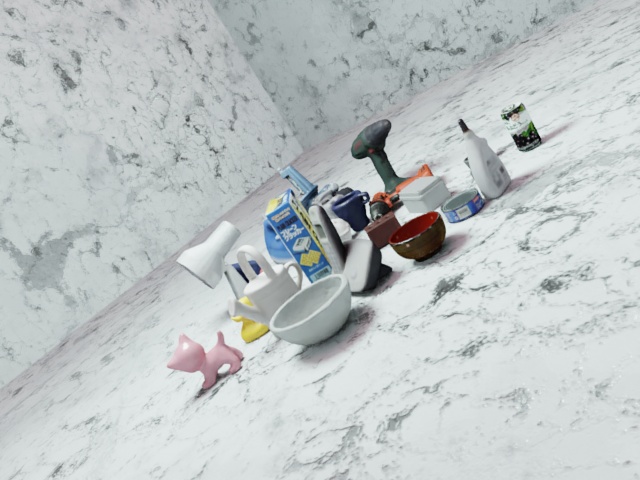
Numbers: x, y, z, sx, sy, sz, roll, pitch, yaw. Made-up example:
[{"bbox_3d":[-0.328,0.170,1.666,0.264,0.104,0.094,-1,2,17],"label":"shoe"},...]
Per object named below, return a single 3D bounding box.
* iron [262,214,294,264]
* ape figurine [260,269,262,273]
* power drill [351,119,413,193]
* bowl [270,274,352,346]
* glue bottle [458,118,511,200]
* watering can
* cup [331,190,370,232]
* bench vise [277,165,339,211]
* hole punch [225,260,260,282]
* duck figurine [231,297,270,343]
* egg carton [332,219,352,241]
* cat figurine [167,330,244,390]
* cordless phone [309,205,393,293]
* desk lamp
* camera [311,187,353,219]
[{"bbox_3d":[-0.102,-0.013,1.643,0.119,0.141,0.257,-37,14,-13],"label":"iron"},{"bbox_3d":[-0.113,0.105,1.366,0.077,0.092,0.076,-25,16,30],"label":"ape figurine"},{"bbox_3d":[0.180,-0.233,1.623,0.076,0.208,0.229,-39,15,-20],"label":"power drill"},{"bbox_3d":[-0.004,0.139,1.040,0.167,0.075,0.167,-31,14,9],"label":"bowl"},{"bbox_3d":[0.324,-0.171,1.157,0.037,0.173,0.078,-15,23,51],"label":"glue bottle"},{"bbox_3d":[-0.110,0.098,1.168,0.100,0.194,0.173,-22,18,37],"label":"watering can"},{"bbox_3d":[0.099,-0.075,1.501,0.117,0.095,0.092,-21,18,40],"label":"cup"},{"bbox_3d":[-0.030,-0.163,1.829,0.207,0.220,0.121,-26,16,27],"label":"bench vise"},{"bbox_3d":[-0.223,0.088,1.674,0.101,0.091,0.108,-41,16,-29],"label":"hole punch"},{"bbox_3d":[-0.146,0.162,1.259,0.105,0.086,0.077,-36,14,-12],"label":"duck figurine"},{"bbox_3d":[0.014,0.005,1.472,0.150,0.069,0.107,-31,14,8],"label":"egg carton"},{"bbox_3d":[-0.237,0.232,1.153,0.128,0.118,0.067,-33,14,2],"label":"cat figurine"},{"bbox_3d":[0.045,0.012,1.133,0.094,0.185,0.147,-40,15,-24],"label":"cordless phone"},{"bbox_3d":[-0.240,0.071,1.511,0.203,0.214,0.117,-38,15,-19],"label":"desk lamp"},{"bbox_3d":[0.053,-0.109,1.708,0.137,0.101,0.142,-39,15,-23],"label":"camera"}]
